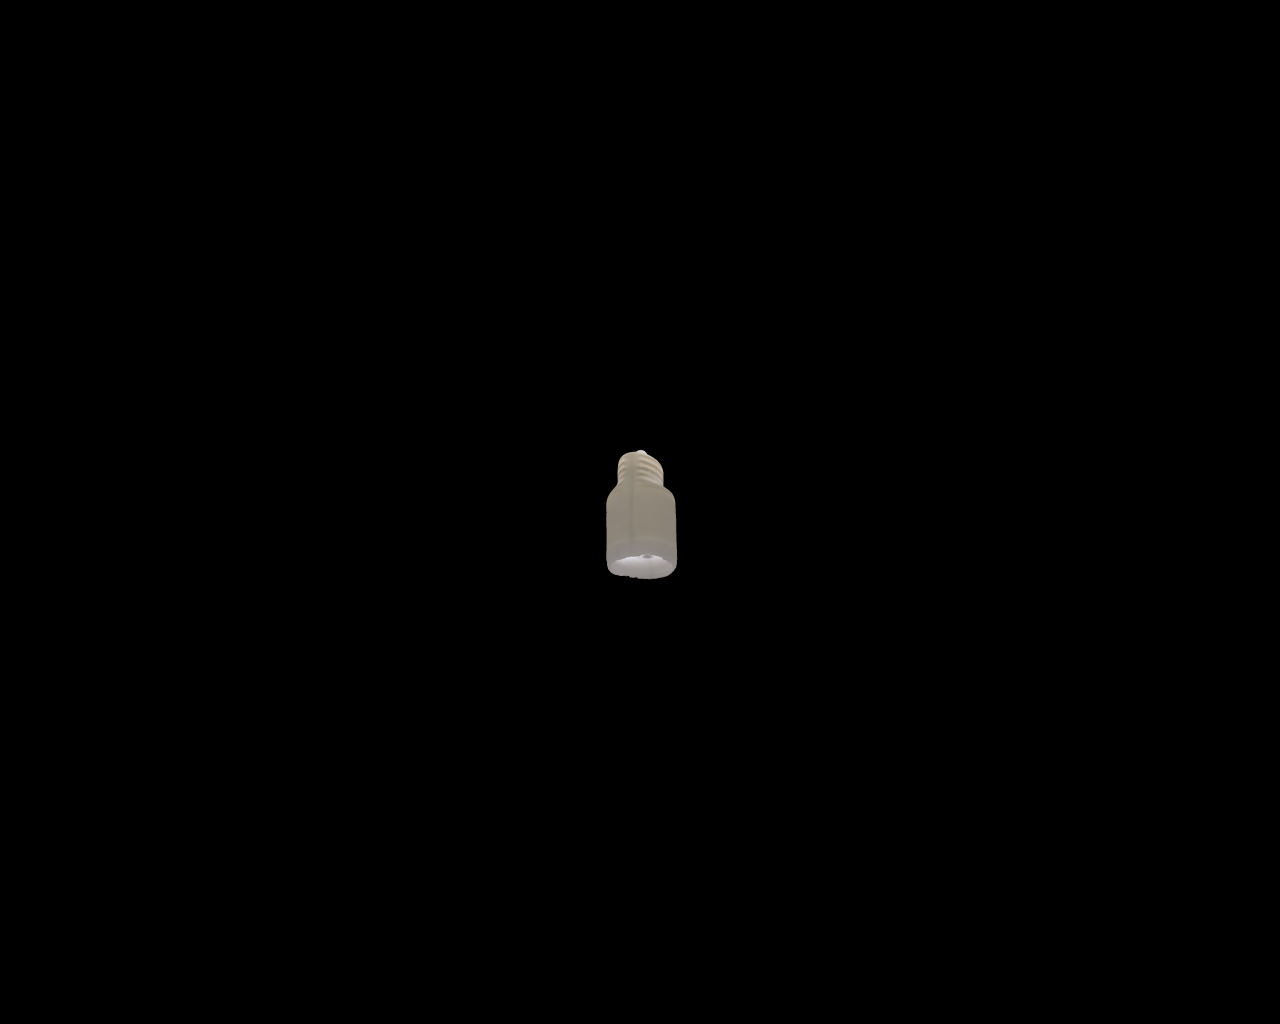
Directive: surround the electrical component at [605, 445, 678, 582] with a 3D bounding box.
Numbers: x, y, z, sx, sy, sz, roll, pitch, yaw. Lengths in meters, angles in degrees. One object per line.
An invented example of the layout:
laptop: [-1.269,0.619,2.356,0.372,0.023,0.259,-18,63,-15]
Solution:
electrical component: [0.001,-0.003,0.650,0.043,0.081,0.043,0,-23,0]
